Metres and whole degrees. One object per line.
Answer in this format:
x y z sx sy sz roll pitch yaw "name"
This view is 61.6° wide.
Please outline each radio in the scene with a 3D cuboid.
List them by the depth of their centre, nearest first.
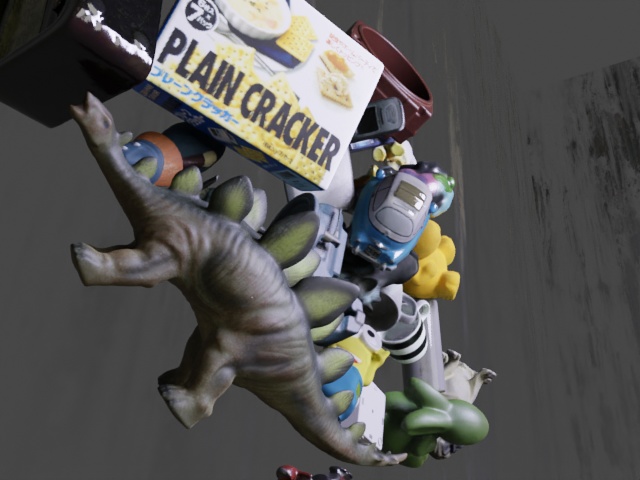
-0.195 -0.218 0.446 0.073 0.131 0.229 32 53 -53 "radio"

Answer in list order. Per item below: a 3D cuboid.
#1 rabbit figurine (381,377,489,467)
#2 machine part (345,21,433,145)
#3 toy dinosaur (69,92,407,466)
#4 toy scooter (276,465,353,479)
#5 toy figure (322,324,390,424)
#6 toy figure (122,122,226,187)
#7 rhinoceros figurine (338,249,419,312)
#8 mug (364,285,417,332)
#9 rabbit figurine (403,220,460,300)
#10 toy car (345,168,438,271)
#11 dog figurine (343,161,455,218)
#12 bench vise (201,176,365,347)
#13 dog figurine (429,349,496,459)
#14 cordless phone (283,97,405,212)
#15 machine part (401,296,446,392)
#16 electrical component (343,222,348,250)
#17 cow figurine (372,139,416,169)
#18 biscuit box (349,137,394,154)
0.171 0.275 0.844 0.159 0.170 0.121 50 39 -40 "rabbit figurine"
0.108 -0.282 0.950 0.201 0.087 0.201 41 29 -14 "machine part"
-0.062 0.077 0.490 0.198 0.105 0.470 -34 113 -16 "toy dinosaur"
-0.006 0.318 0.627 0.184 0.075 0.135 1 77 -55 "toy scooter"
0.022 0.178 0.712 0.082 0.089 0.180 45 40 -9 "toy figure"
-0.151 -0.084 0.538 0.154 0.064 0.057 -41 123 -58 "toy figure"
0.058 0.057 0.784 0.190 0.112 0.073 -19 137 -30 "rhinoceros figurine"
0.108 0.090 0.877 0.107 0.110 0.080 -63 168 -58 "mug"
0.166 0.019 0.946 0.173 0.163 0.122 73 25 -58 "rabbit figurine"
0.103 -0.041 0.749 0.109 0.103 0.162 33 50 -1 "toy car"
0.134 -0.081 0.921 0.219 0.192 0.108 -16 100 -75 "dog figurine"
-0.056 0.021 0.618 0.240 0.129 0.223 34 58 -24 "bench vise"
0.246 0.326 1.057 0.190 0.121 0.172 -61 161 -13 "dog figurine"
0.038 -0.115 0.752 0.088 0.184 0.146 8 73 -64 "cordless phone"
0.186 0.196 0.994 0.079 0.079 0.243 24 58 -54 "machine part"
-0.002 -0.002 0.766 0.021 0.094 0.063 101 -25 -44 "electrical component"
0.170 -0.152 1.112 0.167 0.068 0.098 57 30 -33 "cow figurine"
0.064 -0.186 0.944 0.202 0.063 0.059 -26 101 -60 "biscuit box"
